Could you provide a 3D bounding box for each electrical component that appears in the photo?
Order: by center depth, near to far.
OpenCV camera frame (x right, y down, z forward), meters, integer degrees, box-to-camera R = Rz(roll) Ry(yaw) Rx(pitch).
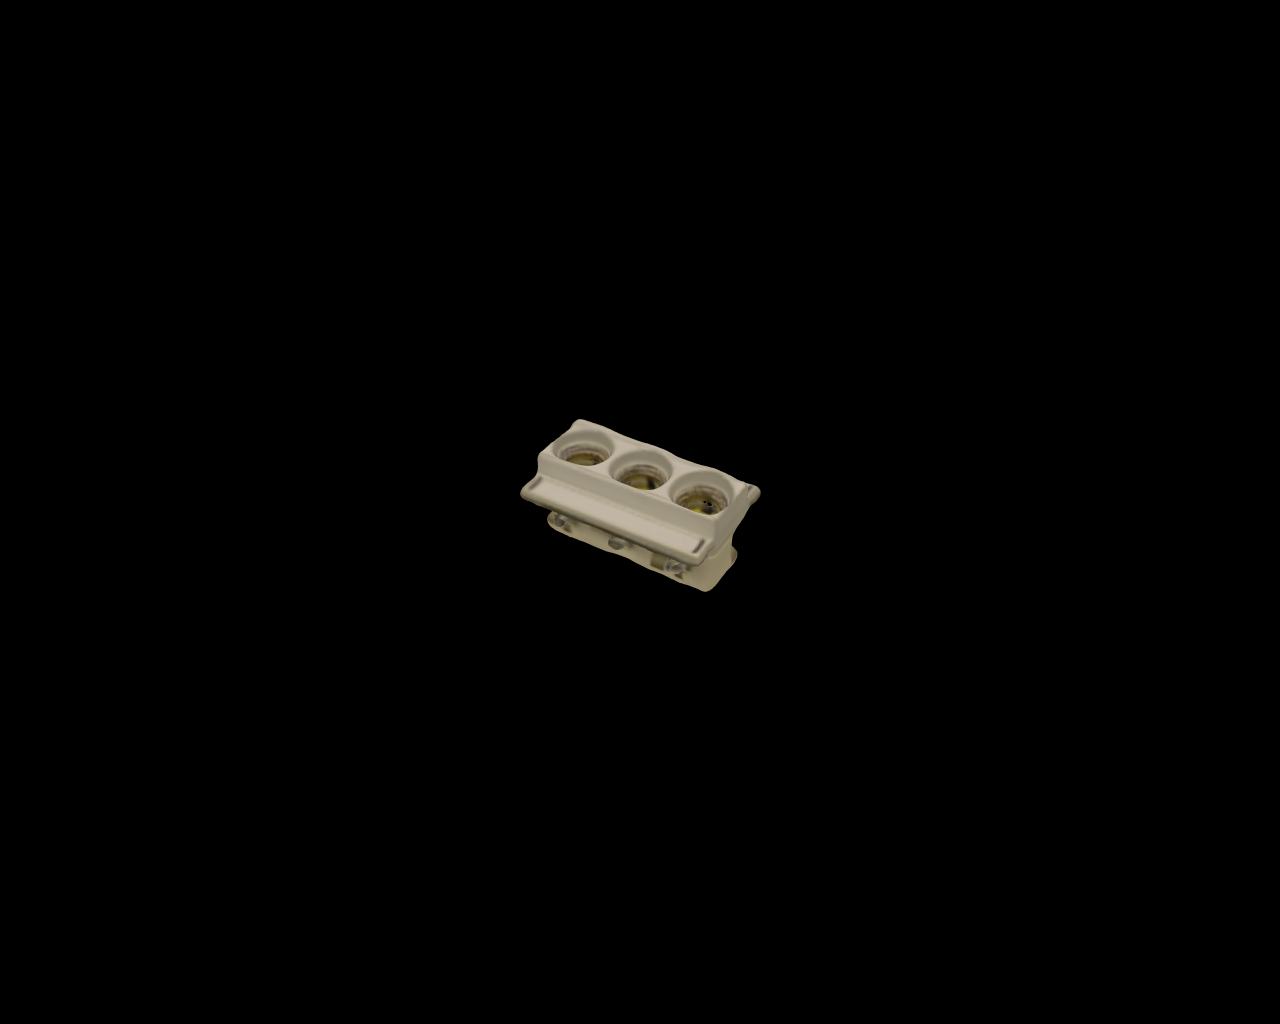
[{"bbox_3d":[0.001,-0.003,0.650,0.121,0.063,0.079,22,45,23],"label":"electrical component"}]
